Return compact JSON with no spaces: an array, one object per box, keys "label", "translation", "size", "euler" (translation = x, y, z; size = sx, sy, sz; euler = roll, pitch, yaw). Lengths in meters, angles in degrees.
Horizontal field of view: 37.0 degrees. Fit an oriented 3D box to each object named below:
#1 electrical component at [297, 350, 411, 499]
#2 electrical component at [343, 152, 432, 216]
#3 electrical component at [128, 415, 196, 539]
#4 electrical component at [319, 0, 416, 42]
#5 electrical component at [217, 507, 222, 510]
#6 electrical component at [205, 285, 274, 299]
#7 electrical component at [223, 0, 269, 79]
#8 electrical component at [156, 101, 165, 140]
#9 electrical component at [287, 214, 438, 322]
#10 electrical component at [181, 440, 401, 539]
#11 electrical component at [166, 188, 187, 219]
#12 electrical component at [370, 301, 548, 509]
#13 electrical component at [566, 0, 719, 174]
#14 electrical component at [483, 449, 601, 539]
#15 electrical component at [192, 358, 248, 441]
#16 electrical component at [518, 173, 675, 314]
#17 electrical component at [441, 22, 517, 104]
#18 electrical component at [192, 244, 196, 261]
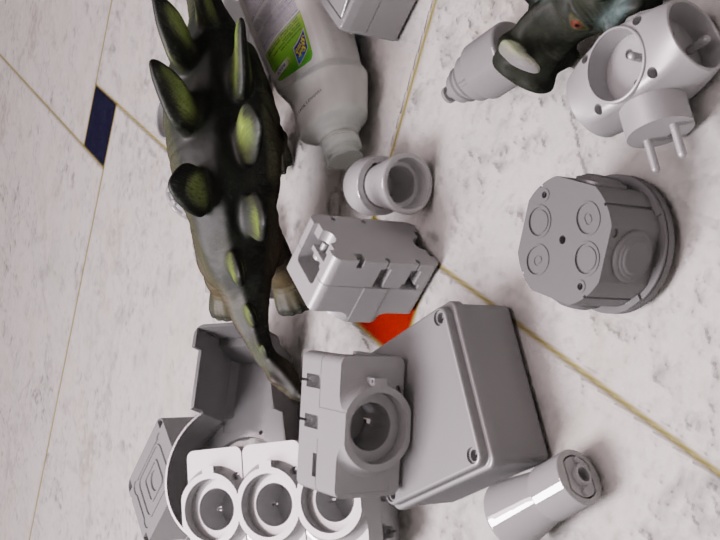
[{"label":"electrical component","translation":[-0.004,0.099,0.698],"size":[0.056,0.050,0.089],"euler":[1,88,56]},{"label":"electrical component","translation":[0.019,-0.062,0.787],"size":[0.055,0.045,0.045],"euler":[2,89,56]},{"label":"electrical component","translation":[-0.174,0.202,1.041],"size":[0.113,0.057,0.078],"euler":[-61,42,33]},{"label":"electrical component","translation":[0.005,-0.219,0.806],"size":[0.096,0.061,0.061],"euler":[-61,42,33]},{"label":"electrical component","translation":[-0.123,0.213,0.966],"size":[0.057,0.058,0.078],"euler":[8,94,59]},{"label":"electrical component","translation":[-0.105,-0.006,0.955],"size":[0.078,0.058,0.057],"euler":[7,95,51]},{"label":"electrical component","translation":[-0.119,-0.205,0.996],"size":[0.062,0.061,0.096],"euler":[-11,70,56]},{"label":"electrical component","translation":[-0.164,-0.150,1.056],"size":[0.058,0.057,0.078],"euler":[51,128,45]},{"label":"electrical component","translation":[0.000,0.000,0.770],"size":[0.050,0.089,0.055],"euler":[59,133,40]},{"label":"electrical component","translation":[-0.053,0.173,0.800],"size":[0.150,0.062,0.089],"euler":[-10,77,25]},{"label":"electrical component","translation":[-0.157,-0.081,1.053],"size":[0.062,0.048,0.048],"euler":[-39,56,40]},{"label":"electrical component","translation":[0.058,0.090,0.706],"size":[0.109,0.056,0.108],"euler":[-38,57,48]},{"label":"electrical component","translation":[0.158,-0.092,0.583],"size":[0.077,0.044,0.079],"euler":[-34,60,50]},{"label":"electrical component","translation":[0.111,0.134,0.640],"size":[0.065,0.044,0.044],"euler":[-43,53,40]},{"label":"electrical component","translation":[-0.129,0.114,0.994],"size":[0.079,0.044,0.077],"euler":[1,89,56]},{"label":"electrical component","translation":[0.133,-0.016,0.609],"size":[0.080,0.051,0.080],"euler":[-7,82,56]},{"label":"electrical component","translation":[0.081,-0.130,0.703],"size":[0.078,0.040,0.040],"euler":[-28,65,52]},{"label":"electrical component","translation":[-0.139,-0.018,1.023],"size":[0.078,0.040,0.040],"euler":[32,114,53]}]
